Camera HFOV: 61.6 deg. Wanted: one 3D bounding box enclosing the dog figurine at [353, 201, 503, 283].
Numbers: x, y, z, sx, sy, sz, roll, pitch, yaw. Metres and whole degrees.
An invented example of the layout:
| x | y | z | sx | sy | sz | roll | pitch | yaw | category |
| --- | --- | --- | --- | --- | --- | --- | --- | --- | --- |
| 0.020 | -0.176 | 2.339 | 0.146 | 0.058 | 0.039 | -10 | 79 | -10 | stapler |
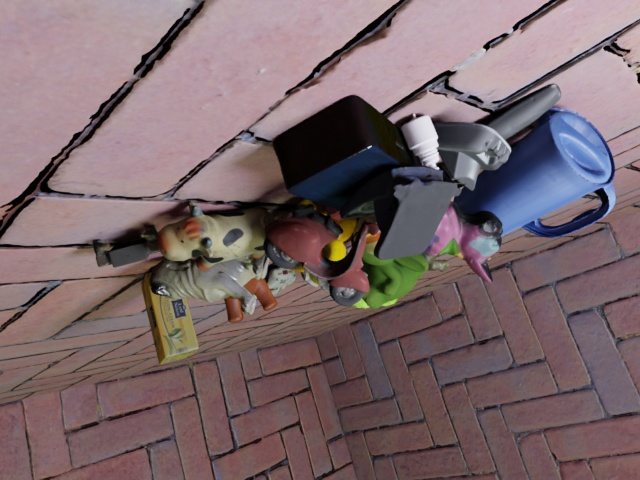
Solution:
| x | y | z | sx | sy | sz | roll | pitch | yaw | category |
| --- | --- | --- | --- | --- | --- | --- | --- | --- | --- |
| 0.188 | -0.002 | 0.891 | 0.191 | 0.219 | 0.108 | -47 | -171 | 30 | dog figurine |

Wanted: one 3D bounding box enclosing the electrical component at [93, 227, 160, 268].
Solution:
| x | y | z | sx | sy | sz | roll | pitch | yaw | category |
| --- | --- | --- | --- | --- | --- | --- | --- | --- | --- |
| -0.285 | 0.010 | 0.809 | 0.102 | 0.045 | 0.078 | -14 | -166 | -3 | electrical component |

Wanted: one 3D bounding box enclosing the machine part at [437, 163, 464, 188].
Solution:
| x | y | z | sx | sy | sz | roll | pitch | yaw | category |
| --- | --- | --- | --- | --- | --- | --- | --- | --- | --- |
| 0.232 | -0.109 | 0.974 | 0.084 | 0.039 | 0.139 | -12 | 167 | 0 | machine part |

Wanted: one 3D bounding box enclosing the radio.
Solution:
| x | y | z | sx | sy | sz | roll | pitch | yaw | category |
| --- | --- | --- | --- | --- | --- | --- | --- | --- | --- |
| 0.047 | -0.100 | 0.717 | 0.131 | 0.073 | 0.229 | -23 | 164 | 24 | radio |

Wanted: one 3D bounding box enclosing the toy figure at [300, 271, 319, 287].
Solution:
| x | y | z | sx | sy | sz | roll | pitch | yaw | category |
| --- | --- | --- | --- | --- | --- | --- | --- | --- | --- |
| 0.024 | 0.067 | 1.240 | 0.089 | 0.082 | 0.180 | -16 | -178 | -35 | toy figure |

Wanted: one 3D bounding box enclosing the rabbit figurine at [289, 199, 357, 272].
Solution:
| x | y | z | sx | sy | sz | roll | pitch | yaw | category |
| --- | --- | --- | --- | --- | --- | --- | --- | --- | --- |
| -0.002 | -0.003 | 0.954 | 0.162 | 0.122 | 0.173 | -39 | 174 | 41 | rabbit figurine |

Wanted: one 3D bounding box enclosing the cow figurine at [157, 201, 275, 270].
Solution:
| x | y | z | sx | sy | sz | roll | pitch | yaw | category |
| --- | --- | --- | --- | --- | --- | --- | --- | --- | --- |
| -0.150 | -0.007 | 0.813 | 0.195 | 0.085 | 0.127 | -11 | 163 | -37 | cow figurine |

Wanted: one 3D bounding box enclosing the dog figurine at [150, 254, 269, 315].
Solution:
| x | y | z | sx | sy | sz | roll | pitch | yaw | category |
| --- | --- | --- | --- | --- | --- | --- | --- | --- | --- |
| -0.194 | 0.038 | 0.959 | 0.191 | 0.172 | 0.121 | 18 | 159 | 3 | dog figurine |

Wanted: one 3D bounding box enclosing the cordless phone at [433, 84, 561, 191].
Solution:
| x | y | z | sx | sy | sz | roll | pitch | yaw | category |
| --- | --- | --- | --- | --- | --- | --- | --- | --- | --- |
| 0.252 | -0.161 | 0.753 | 0.184 | 0.089 | 0.146 | -36 | 159 | 21 | cordless phone |

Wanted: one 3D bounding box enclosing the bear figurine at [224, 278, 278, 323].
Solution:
| x | y | z | sx | sy | sz | roll | pitch | yaw | category |
| --- | --- | --- | --- | --- | --- | --- | --- | --- | --- |
| -0.167 | 0.095 | 1.103 | 0.120 | 0.132 | 0.196 | -21 | 172 | -3 | bear figurine |

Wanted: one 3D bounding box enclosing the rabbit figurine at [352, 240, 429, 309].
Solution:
| x | y | z | sx | sy | sz | roll | pitch | yaw | category |
| --- | --- | --- | --- | --- | --- | --- | --- | --- | --- |
| 0.128 | 0.043 | 1.025 | 0.159 | 0.121 | 0.170 | -11 | 144 | 20 | rabbit figurine |

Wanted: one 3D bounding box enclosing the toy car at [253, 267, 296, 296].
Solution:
| x | y | z | sx | sy | sz | roll | pitch | yaw | category |
| --- | --- | --- | --- | --- | --- | --- | --- | --- | --- |
| -0.126 | 0.109 | 1.344 | 0.073 | 0.056 | 0.202 | -8 | 163 | -31 | toy car |

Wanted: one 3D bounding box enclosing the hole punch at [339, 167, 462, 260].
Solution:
| x | y | z | sx | sy | sz | roll | pitch | yaw | category |
| --- | --- | --- | --- | --- | --- | --- | --- | --- | --- |
| 0.101 | -0.048 | 0.691 | 0.142 | 0.092 | 0.115 | -2 | 128 | -42 | hole punch |

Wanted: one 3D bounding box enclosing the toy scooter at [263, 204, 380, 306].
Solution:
| x | y | z | sx | sy | sz | roll | pitch | yaw | category |
| --- | --- | --- | --- | --- | --- | --- | --- | --- | --- |
| 0.014 | 0.005 | 0.801 | 0.135 | 0.184 | 0.075 | -54 | -175 | 23 | toy scooter |

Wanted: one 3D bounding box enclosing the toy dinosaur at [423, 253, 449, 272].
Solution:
| x | y | z | sx | sy | sz | roll | pitch | yaw | category |
| --- | --- | --- | --- | --- | --- | --- | --- | --- | --- |
| 0.259 | 0.041 | 1.452 | 0.198 | 0.105 | 0.471 | -1 | 154 | -39 | toy dinosaur |

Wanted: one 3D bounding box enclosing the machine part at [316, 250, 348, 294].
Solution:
| x | y | z | sx | sy | sz | roll | pitch | yaw | category |
| --- | --- | --- | --- | --- | --- | --- | --- | --- | --- |
| 0.022 | 0.043 | 1.068 | 0.079 | 0.079 | 0.243 | -17 | -160 | -1 | machine part |

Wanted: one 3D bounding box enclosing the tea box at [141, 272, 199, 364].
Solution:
| x | y | z | sx | sy | sz | roll | pitch | yaw | category |
| --- | --- | --- | --- | --- | --- | --- | --- | --- | --- |
| -0.299 | 0.150 | 1.061 | 0.068 | 0.169 | 0.098 | -10 | 163 | -26 | tea box |
